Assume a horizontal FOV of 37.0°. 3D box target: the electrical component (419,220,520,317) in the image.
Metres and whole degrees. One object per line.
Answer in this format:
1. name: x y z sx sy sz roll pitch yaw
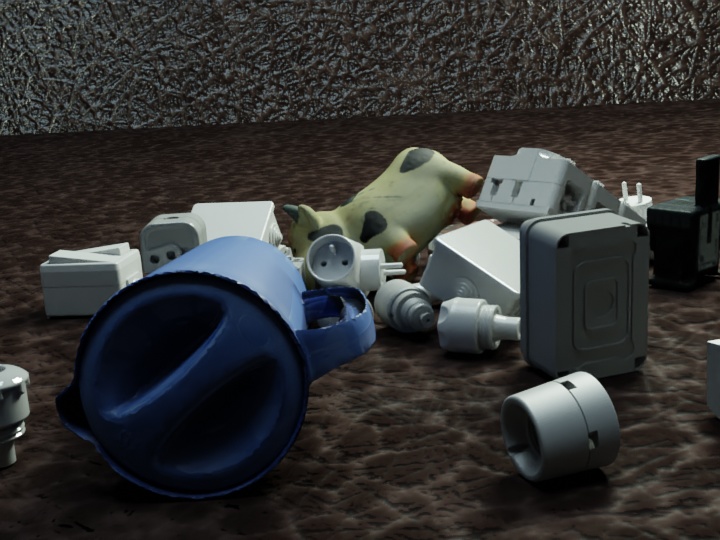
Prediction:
1. electrical component: 0.110 0.007 0.905 0.100 0.048 0.100 36 31 24

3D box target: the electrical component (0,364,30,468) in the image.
1. electrical component: -0.230 0.093 0.679 0.048 0.062 0.048 -4 12 1

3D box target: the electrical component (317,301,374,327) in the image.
1. electrical component: -0.019 0.035 0.911 0.040 0.040 0.078 -10 12 -23

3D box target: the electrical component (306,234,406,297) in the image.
1. electrical component: 0.000 0.000 0.945 0.079 0.044 0.077 -3 -18 10

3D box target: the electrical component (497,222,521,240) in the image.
1. electrical component: 0.141 -0.007 0.992 0.061 0.061 0.096 -15 17 -40

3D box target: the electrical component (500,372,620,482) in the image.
1. electrical component: 0.112 0.090 0.609 0.047 0.055 0.055 -13 15 -19

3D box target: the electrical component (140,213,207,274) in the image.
1. electrical component: -0.168 -0.003 0.994 0.054 0.095 0.059 -4 13 1

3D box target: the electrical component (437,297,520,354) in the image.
1. electrical component: 0.094 0.044 0.833 0.062 0.043 0.043 3 15 22

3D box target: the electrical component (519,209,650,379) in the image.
1. electrical component: 0.159 0.017 0.774 0.078 0.113 0.057 -8 17 -18

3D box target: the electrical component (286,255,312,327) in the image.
1. electrical component: -0.067 0.023 0.928 0.042 0.063 0.081 -4 13 4

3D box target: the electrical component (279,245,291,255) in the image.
1. electrical component: -0.099 -0.012 1.138 0.046 0.040 0.040 9 18 30

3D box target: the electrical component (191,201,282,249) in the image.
1. electrical component: -0.133 -0.022 1.093 0.100 0.048 0.099 -1 47 15

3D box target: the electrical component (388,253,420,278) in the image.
1. electrical component: 0.037 -0.019 1.112 0.045 0.045 0.055 -4 12 -1

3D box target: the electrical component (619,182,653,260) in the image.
1. electrical component: 0.283 -0.052 1.103 0.044 0.079 0.077 -22 21 -32

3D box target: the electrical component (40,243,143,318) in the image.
1. electrical component: -0.254 0.009 1.047 0.096 0.061 0.061 -2 14 10

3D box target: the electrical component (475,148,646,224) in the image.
1. electrical component: 0.198 -0.058 1.038 0.150 0.061 0.089 28 -11 -41

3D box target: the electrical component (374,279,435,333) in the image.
1. electrical component: 0.041 0.033 0.899 0.040 0.040 0.078 -9 14 -19
